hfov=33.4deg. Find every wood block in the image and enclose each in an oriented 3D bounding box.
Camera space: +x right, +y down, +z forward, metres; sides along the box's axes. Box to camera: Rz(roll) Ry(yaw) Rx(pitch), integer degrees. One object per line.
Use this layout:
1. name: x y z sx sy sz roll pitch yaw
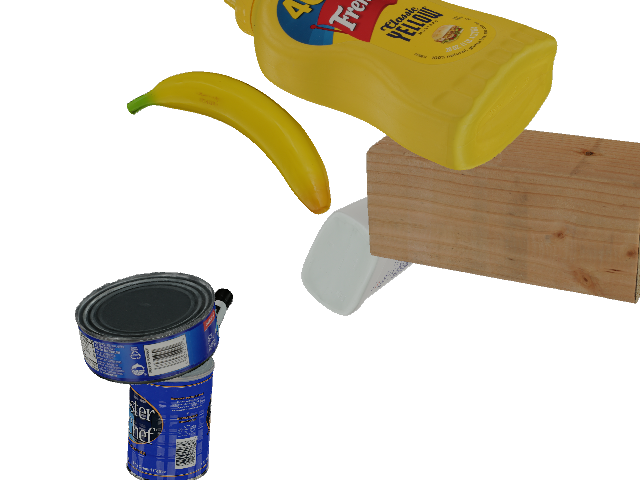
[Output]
1. wood block: 0.146 -0.029 0.802 0.206 0.090 0.090 10 28 27

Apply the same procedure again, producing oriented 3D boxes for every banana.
1. banana: -0.063 -0.092 0.882 0.198 0.069 0.037 28 -3 18

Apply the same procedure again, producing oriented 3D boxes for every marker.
1. marker: -0.103 0.077 1.007 0.020 0.020 0.121 0 23 9

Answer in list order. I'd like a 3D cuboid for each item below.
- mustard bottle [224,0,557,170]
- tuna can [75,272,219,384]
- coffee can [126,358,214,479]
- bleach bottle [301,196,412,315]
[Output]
1. mustard bottle: 0.022 -0.107 0.576 0.192 0.058 0.096 28 52 28
2. tuna can: -0.106 0.053 0.659 0.086 0.034 0.086 -4 25 2
3. coffee can: -0.185 0.213 1.311 0.103 0.140 0.103 4 15 -1
4. bleach bottle: 0.087 -0.014 1.060 0.068 0.103 0.250 38 35 19
